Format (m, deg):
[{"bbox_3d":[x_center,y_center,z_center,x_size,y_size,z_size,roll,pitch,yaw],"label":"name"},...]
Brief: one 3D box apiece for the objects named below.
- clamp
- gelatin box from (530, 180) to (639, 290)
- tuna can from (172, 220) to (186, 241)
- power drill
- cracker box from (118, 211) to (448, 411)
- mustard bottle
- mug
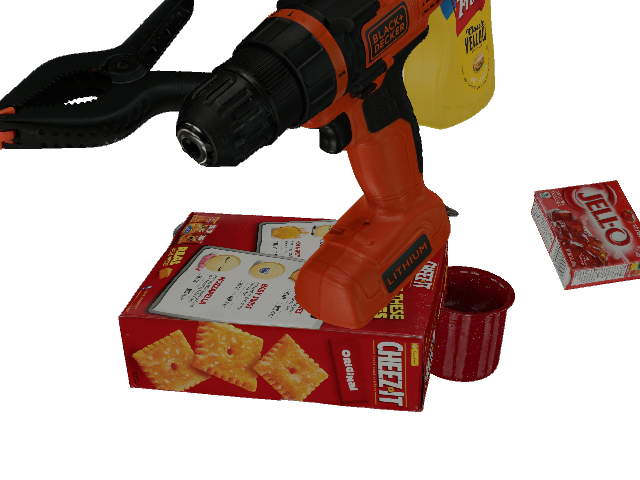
[{"bbox_3d":[-0.129,-0.108,0.756,0.209,0.036,0.165,-31,50,-30],"label":"clamp"},{"bbox_3d":[0.219,-0.006,0.860,0.073,0.089,0.030,-8,-41,-8],"label":"gelatin box"},{"bbox_3d":[-0.101,0.013,1.030,0.086,0.034,0.086,8,30,-5],"label":"tuna can"},{"bbox_3d":[0.010,-0.044,0.562,0.057,0.187,0.184,25,53,33],"label":"power drill"},{"bbox_3d":[-0.019,0.048,0.795,0.214,0.072,0.164,4,29,12],"label":"cracker box"},{"bbox_3d":[0.095,-0.188,0.808,0.058,0.191,0.096,16,38,34],"label":"mustard bottle"},{"bbox_3d":[0.133,0.076,1.035,0.093,0.081,0.117,-2,28,-10],"label":"mug"}]
